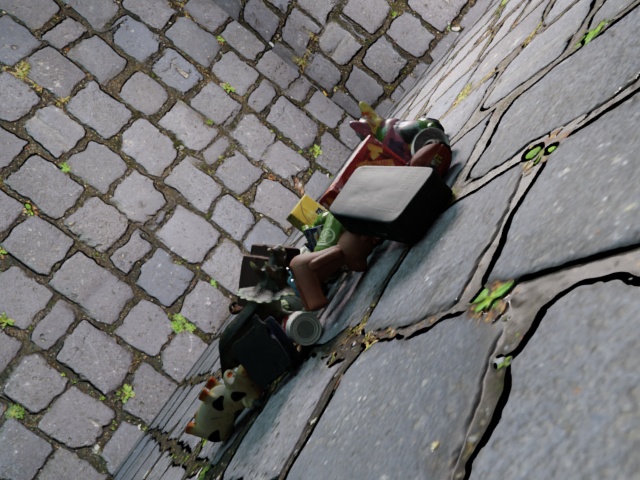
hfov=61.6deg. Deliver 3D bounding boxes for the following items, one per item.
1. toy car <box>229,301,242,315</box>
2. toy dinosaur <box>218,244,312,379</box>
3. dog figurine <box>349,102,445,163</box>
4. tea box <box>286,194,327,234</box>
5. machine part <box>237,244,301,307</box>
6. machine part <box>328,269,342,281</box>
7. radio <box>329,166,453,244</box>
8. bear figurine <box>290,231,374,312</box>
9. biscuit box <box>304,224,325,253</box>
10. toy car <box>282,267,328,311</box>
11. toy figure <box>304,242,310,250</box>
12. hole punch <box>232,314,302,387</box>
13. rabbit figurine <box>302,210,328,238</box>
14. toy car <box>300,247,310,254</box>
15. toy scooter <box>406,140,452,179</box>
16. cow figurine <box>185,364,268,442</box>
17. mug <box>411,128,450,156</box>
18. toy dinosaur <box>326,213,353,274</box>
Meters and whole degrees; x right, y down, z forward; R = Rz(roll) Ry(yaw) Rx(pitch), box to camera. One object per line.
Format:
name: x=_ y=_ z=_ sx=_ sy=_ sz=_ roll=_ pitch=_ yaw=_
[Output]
toy car: x=-0.181 y=0.158 z=1.546 sx=0.089 sy=0.053 sz=0.202 roll=-17 pitch=7 yaw=38
toy dinosaur: x=-0.161 y=0.209 z=1.233 sx=0.131 sy=0.192 sz=0.404 roll=43 pitch=103 yaw=40
dog figurine: x=0.192 y=-0.287 z=1.407 sx=0.108 sy=0.219 sz=0.191 roll=-66 pitch=11 yaw=-19
tea box: x=-0.018 y=-0.061 z=1.817 sx=0.098 sy=0.169 sz=0.068 roll=-57 pitch=6 yaw=-26
machine part: x=-0.130 y=0.112 z=1.444 sx=0.201 sy=0.087 sz=0.201 roll=5 pitch=-87 yaw=-60
machine part: x=0.005 y=0.066 z=1.393 sx=0.079 sy=0.079 sz=0.243 roll=-53 pitch=8 yaw=-9
radio: x=0.126 y=-0.071 z=1.027 sx=0.131 sy=0.073 sz=0.230 roll=-55 pitch=29 yaw=-14
bear figurine: x=0.040 y=0.057 z=1.122 sx=0.196 sy=0.132 sz=0.120 roll=-20 pitch=-5 yaw=-13
biscuit box: x=-0.003 y=-0.004 z=1.394 sx=0.059 sy=0.062 sz=0.202 roll=-16 pitch=1 yaw=0
toy car: x=-0.050 y=0.133 z=1.352 sx=0.103 sy=0.109 sz=0.162 roll=-65 pitch=17 yaw=-5
toy figure: x=0.032 y=-0.028 z=1.709 sx=0.180 sy=0.082 sz=0.089 roll=-46 pitch=24 yaw=-10
hole punch: x=-0.097 y=0.219 z=1.095 sx=0.116 sy=0.142 sz=0.092 roll=-40 pitch=-10 yaw=33
rabbit figurine: x=0.038 y=-0.037 z=1.576 sx=0.159 sy=0.121 sz=0.170 roll=-31 pitch=-12 yaw=-9
toy car: x=-0.051 y=0.081 z=1.693 sx=0.056 sy=0.073 sz=0.202 roll=-50 pitch=7 yaw=19
toy scooter: x=0.199 y=-0.120 z=1.119 sx=0.135 sy=0.075 sz=0.184 roll=-56 pitch=5 yaw=-37
cow figurine: x=-0.194 y=0.349 z=1.143 sx=0.085 sy=0.127 sz=0.194 roll=-68 pitch=4 yaw=-71
mug: x=0.245 y=-0.197 z=1.240 sx=0.109 sy=0.081 sz=0.107 roll=-55 pitch=-4 yaw=3
toy dinosaur: x=0.107 y=-0.076 z=1.379 sx=0.198 sy=0.105 sz=0.471 roll=-37 pitch=27 yaw=50
